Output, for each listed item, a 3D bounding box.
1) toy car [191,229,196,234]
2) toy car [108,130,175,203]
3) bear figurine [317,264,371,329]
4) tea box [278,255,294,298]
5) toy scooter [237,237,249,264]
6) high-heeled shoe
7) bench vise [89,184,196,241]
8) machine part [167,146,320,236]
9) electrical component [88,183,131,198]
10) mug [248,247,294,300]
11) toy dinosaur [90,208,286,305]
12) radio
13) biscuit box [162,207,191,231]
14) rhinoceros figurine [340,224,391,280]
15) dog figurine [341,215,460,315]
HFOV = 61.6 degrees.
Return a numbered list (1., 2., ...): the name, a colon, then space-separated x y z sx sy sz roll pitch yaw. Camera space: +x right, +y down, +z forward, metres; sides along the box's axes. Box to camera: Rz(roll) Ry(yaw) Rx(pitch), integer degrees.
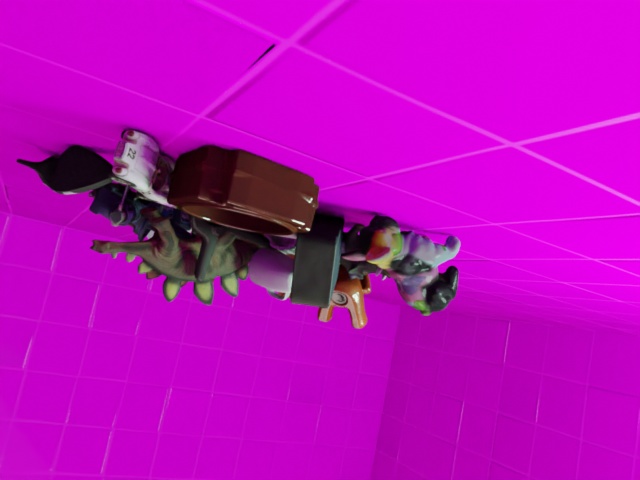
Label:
1. toy car: -0.272 -0.042 1.336 0.089 0.053 0.202 -2 175 -17
2. toy car: -0.263 -0.106 0.818 0.056 0.073 0.201 15 172 2
3. bear figurine: 0.070 0.086 1.221 0.120 0.131 0.196 7 -145 16
4. tea box: -0.046 0.068 1.369 0.068 0.169 0.098 14 170 -25
5. toy scooter: -0.154 0.004 1.269 0.135 0.075 0.183 -3 137 -16
6. high-heeled shoe: -0.432 -0.116 0.985 0.249 0.086 0.145 12 177 22
7. bench vise: -0.357 -0.042 1.156 0.240 0.129 0.224 31 176 -10
8. machine part: -0.120 -0.068 0.839 0.201 0.087 0.201 19 170 -33
9. electrical component: -0.480 -0.104 1.231 0.078 0.045 0.102 12 172 7
10. mug: -0.086 0.079 1.119 0.107 0.109 0.081 18 -152 38
11. toy dinosaur: -0.231 0.031 1.130 0.471 0.198 0.105 1 -156 -29
12. radio: -0.001 0.033 0.984 0.073 0.131 0.229 9 -168 5
13. biscuit box: -0.399 -0.066 1.319 0.203 0.062 0.059 6 169 32
14. rhinoceros figurine: 0.070 0.024 1.118 0.191 0.112 0.073 17 172 19
15. dog figurine: 0.147 0.050 0.995 0.219 0.191 0.109 -1 -173 -34
